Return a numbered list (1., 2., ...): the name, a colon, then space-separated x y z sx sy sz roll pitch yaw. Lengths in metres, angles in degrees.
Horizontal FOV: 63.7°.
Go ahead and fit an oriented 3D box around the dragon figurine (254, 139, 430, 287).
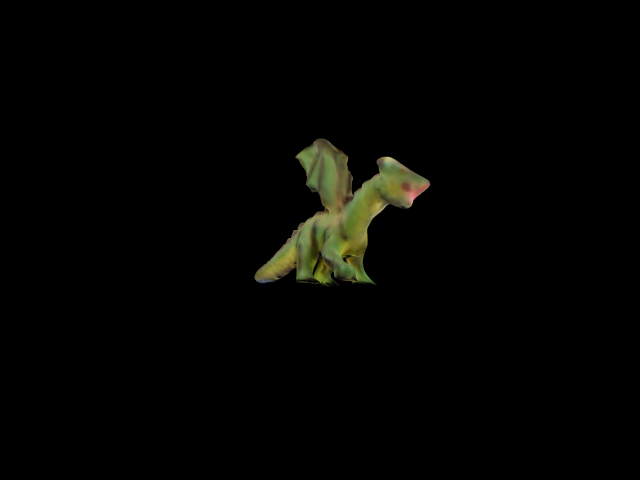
1. dragon figurine: 0.003 -0.043 0.850 0.122 0.244 0.409 6 -7 -43
